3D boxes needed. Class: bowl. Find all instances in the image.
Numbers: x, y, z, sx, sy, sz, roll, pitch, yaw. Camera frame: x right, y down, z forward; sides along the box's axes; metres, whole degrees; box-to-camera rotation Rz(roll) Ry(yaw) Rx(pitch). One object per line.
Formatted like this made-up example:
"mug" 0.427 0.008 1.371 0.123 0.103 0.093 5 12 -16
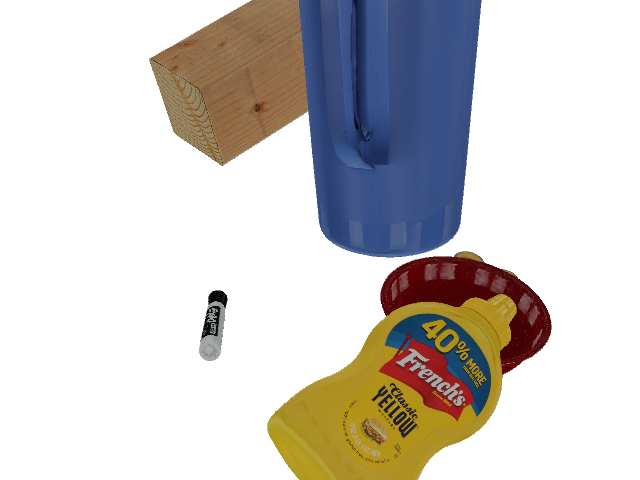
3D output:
"bowl" 0.132 0.083 1.009 0.162 0.055 0.162 6 34 -4

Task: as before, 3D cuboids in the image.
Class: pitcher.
"pitcher" 0.045 -0.111 0.754 0.149 0.243 0.145 -13 28 -21

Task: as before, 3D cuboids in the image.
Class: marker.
"marker" -0.098 0.076 0.984 0.020 0.020 0.121 0 20 -2

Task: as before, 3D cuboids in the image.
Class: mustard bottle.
"mustard bottle" 0.063 0.097 0.705 0.191 0.096 0.058 -38 -6 -26

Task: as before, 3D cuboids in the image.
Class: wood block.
"wood block" -0.047 -0.174 1.032 0.205 0.091 0.090 -35 46 -22

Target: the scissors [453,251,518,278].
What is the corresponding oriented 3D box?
"scissors" 0.158 0.053 1.294 0.201 0.016 0.096 -8 39 -37
